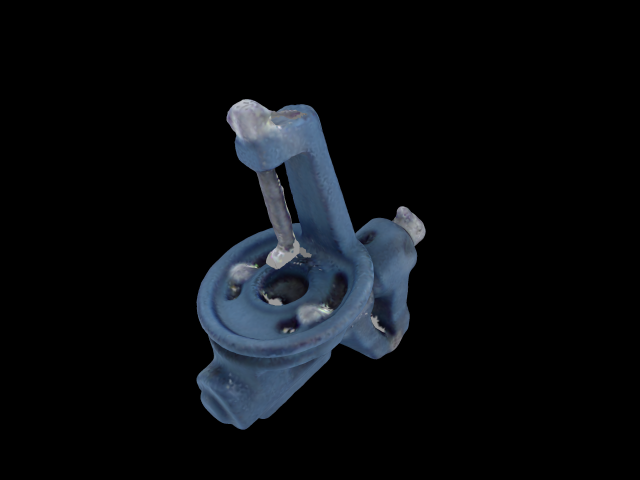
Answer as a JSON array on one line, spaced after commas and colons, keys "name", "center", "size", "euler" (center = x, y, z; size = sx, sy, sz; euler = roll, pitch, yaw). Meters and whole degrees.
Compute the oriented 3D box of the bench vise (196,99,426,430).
[{"name": "bench vise", "center": [-0.007, -0.001, 0.405], "size": [0.121, 0.220, 0.208], "euler": [14, 31, 24]}]
